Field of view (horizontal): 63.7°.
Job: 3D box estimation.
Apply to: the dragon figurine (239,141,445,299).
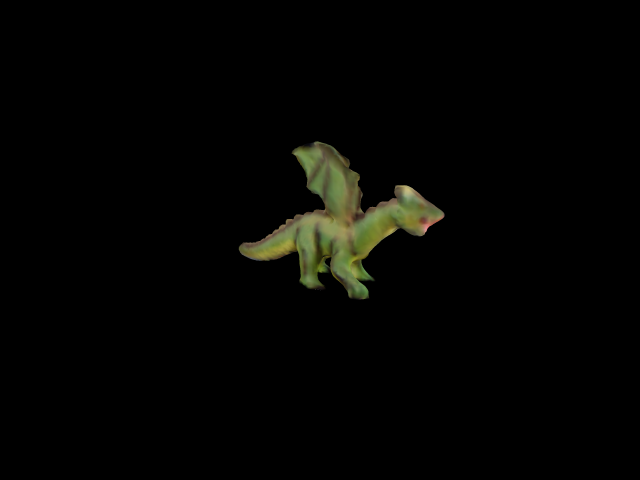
[{"bbox_3d":[0.003,-0.043,0.850,0.411,0.239,0.123,12,20,33],"label":"dragon figurine"}]
